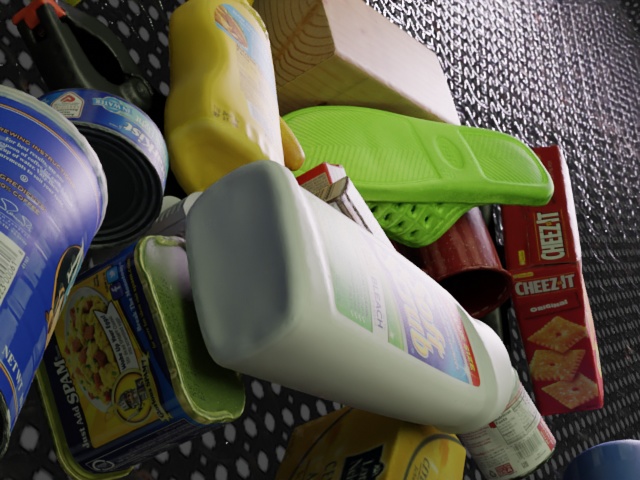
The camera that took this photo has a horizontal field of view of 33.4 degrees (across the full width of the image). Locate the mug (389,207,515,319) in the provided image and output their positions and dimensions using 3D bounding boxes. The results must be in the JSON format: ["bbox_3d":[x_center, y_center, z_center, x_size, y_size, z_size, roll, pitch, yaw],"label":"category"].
[{"bbox_3d":[0.100,0.015,0.911,0.117,0.093,0.081,11,49,-34],"label":"mug"}]

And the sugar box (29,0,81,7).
[{"bbox_3d":[-0.162,-0.221,0.706,0.093,0.048,0.176,52,30,-21],"label":"sugar box"}]

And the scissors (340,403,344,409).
[{"bbox_3d":[0.005,0.067,0.766,0.096,0.016,0.201,46,31,-27],"label":"scissors"}]

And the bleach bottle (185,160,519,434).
[{"bbox_3d":[0.037,0.047,0.587,0.250,0.068,0.102,26,43,-48],"label":"bleach bottle"}]

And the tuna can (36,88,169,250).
[{"bbox_3d":[-0.123,-0.037,0.560,0.086,0.086,0.033,44,31,-32],"label":"tuna can"}]

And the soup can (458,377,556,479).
[{"bbox_3d":[0.141,0.141,0.878,0.102,0.069,0.068,58,27,-9],"label":"soup can"}]

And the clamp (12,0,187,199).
[{"bbox_3d":[-0.118,-0.086,0.669,0.171,0.039,0.120,55,17,-22],"label":"clamp"}]

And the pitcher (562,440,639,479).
[{"bbox_3d":[0.282,0.306,0.927,0.144,0.149,0.243,29,36,-23],"label":"pitcher"}]

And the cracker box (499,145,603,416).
[{"bbox_3d":[0.223,0.041,1.034,0.164,0.072,0.213,-87,163,-46],"label":"cracker box"}]

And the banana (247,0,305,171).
[{"bbox_3d":[-0.057,-0.129,0.783,0.037,0.070,0.198,61,18,-58],"label":"banana"}]

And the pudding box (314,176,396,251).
[{"bbox_3d":[-0.007,0.026,0.674,0.090,0.114,0.039,56,24,-13],"label":"pudding box"}]

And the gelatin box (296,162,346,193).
[{"bbox_3d":[-0.005,0.001,0.745,0.030,0.073,0.089,7,59,-58],"label":"gelatin box"}]

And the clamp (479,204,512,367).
[{"bbox_3d":[0.156,0.041,0.992,0.164,0.036,0.210,66,22,-48],"label":"clamp"}]

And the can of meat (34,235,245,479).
[{"bbox_3d":[-0.092,0.058,0.528,0.057,0.084,0.102,6,60,-59],"label":"can of meat"}]

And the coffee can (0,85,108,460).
[{"bbox_3d":[-0.155,0.015,0.437,0.102,0.103,0.140,47,31,-27],"label":"coffee can"}]

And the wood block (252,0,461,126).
[{"bbox_3d":[0.025,-0.138,0.908,0.205,0.091,0.090,20,48,-53],"label":"wood block"}]

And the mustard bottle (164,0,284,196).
[{"bbox_3d":[-0.062,-0.103,0.689,0.096,0.058,0.191,49,24,-41],"label":"mustard bottle"}]
